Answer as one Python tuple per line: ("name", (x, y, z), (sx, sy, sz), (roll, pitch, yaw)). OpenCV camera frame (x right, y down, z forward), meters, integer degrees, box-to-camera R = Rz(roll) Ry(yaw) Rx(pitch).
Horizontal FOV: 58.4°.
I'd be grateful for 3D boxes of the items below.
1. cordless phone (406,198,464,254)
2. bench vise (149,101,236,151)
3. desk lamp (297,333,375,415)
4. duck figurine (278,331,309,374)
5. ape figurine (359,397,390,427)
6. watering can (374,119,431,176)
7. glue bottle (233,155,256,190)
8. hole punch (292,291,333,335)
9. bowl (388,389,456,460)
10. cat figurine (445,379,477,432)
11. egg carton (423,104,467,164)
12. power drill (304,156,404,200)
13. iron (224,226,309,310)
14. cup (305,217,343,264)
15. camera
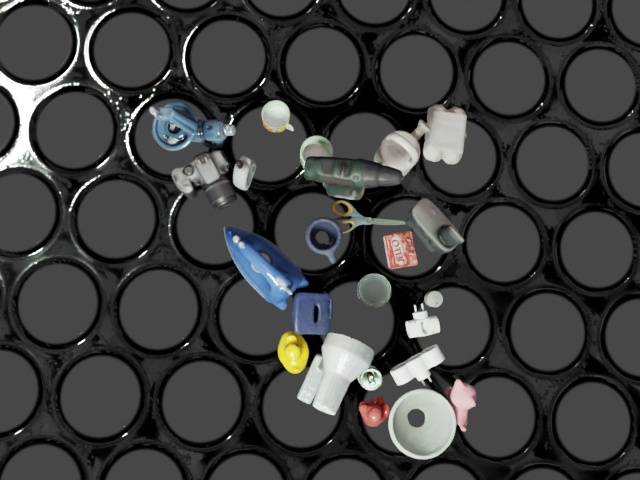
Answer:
("cordless phone", (0.291, -0.039, 1.400), (0.094, 0.185, 0.147), (-44, 88, -5))
("bench vise", (-0.316, -0.288, 1.374), (0.207, 0.219, 0.121), (-15, 86, -3))
("desk lamp", (0.035, 0.319, 1.346), (0.118, 0.213, 0.203), (24, 85, 0))
("duck figurine", (-0.066, 0.278, 1.408), (0.077, 0.086, 0.104), (-9, 86, -3))
("ape figurine", (0.133, 0.424, 1.403), (0.078, 0.092, 0.076), (22, 85, 0))
("watering can", (0.197, -0.223, 1.405), (0.101, 0.194, 0.173), (23, 85, 0))
("glue bottle", (-0.188, -0.172, 1.394), (0.037, 0.173, 0.078), (22, 85, 0))
("hole punch", (-0.018, 0.179, 1.416), (0.101, 0.091, 0.109), (2, 85, -2))
("bowl", (0.246, 0.447, 1.415), (0.167, 0.074, 0.167), (0, 86, -2))
("cat figurine", (0.348, 0.403, 1.402), (0.067, 0.117, 0.128), (4, 85, -2))
("egg carton", (0.322, -0.272, 1.477), (0.107, 0.069, 0.150), (6, 85, -2))
("power drill", (0.075, -0.152, 1.387), (0.229, 0.208, 0.076), (7, 85, -2))
("iron", (-0.149, 0.051, 1.395), (0.258, 0.141, 0.119), (43, 85, 1))
("cup", (0.013, 0.005, 1.429), (0.091, 0.095, 0.118), (-22, 87, -4))
("camera", (-0.278, -0.140, 1.424), (0.143, 0.100, 0.137), (-28, 87, -4))
